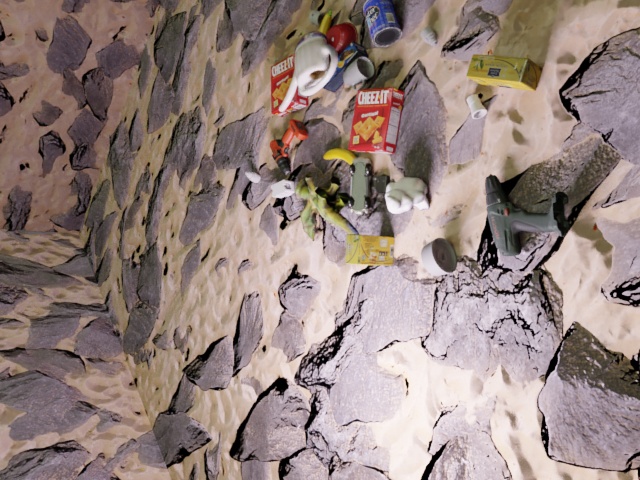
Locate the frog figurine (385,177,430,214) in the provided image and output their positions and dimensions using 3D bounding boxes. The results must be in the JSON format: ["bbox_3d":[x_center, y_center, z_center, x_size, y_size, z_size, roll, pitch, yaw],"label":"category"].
[{"bbox_3d":[0.255,-0.141,1.591,0.139,0.159,0.121,32,109,43],"label":"frog figurine"}]

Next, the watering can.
[{"bbox_3d":[-0.057,-0.636,1.932,0.344,0.104,0.227,-21,66,45],"label":"watering can"}]

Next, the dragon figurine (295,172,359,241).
[{"bbox_3d":[0.006,-0.096,1.912,0.418,0.122,0.237,64,145,32],"label":"dragon figurine"}]
